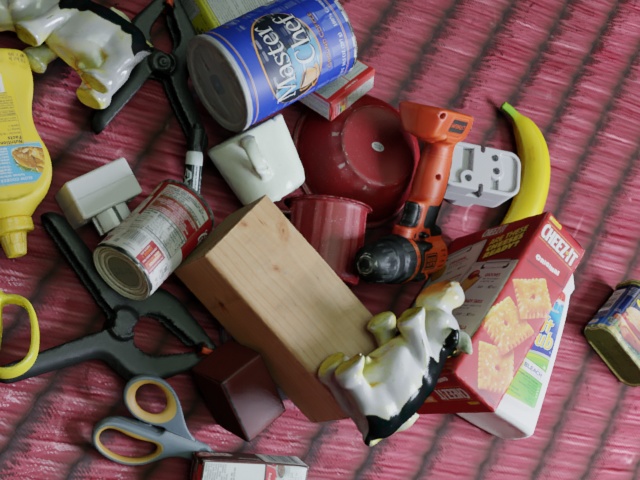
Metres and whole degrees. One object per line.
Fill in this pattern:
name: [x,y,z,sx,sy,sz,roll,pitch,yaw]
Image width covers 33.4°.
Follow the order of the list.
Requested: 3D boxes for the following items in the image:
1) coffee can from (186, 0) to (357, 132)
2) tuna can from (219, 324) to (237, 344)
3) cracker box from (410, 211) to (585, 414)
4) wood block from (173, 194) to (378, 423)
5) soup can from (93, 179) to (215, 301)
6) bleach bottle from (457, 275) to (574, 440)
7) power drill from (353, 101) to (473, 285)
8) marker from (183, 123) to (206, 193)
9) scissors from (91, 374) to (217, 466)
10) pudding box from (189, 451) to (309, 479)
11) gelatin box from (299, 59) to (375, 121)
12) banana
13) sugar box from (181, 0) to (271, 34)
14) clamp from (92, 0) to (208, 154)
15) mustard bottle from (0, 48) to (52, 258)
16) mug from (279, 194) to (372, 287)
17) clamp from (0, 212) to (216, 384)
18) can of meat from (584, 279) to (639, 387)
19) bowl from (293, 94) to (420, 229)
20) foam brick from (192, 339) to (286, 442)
coffee can: [-0.048,-0.184,1.072,0.140,0.103,0.103,-32,93,-25]
tuna can: [-0.056,0.091,1.080,0.086,0.034,0.086,7,75,-26]
cracker box: [0.162,0.082,1.117,0.072,0.164,0.213,44,63,-15]
wood block: [-0.030,0.070,1.024,0.206,0.091,0.090,49,62,-10]
soup can: [-0.155,-0.001,0.998,0.068,0.069,0.102,47,53,-9]
bleach bottle: [0.226,0.092,1.206,0.102,0.068,0.250,32,63,-18]
power drill: [0.096,-0.046,1.103,0.184,0.057,0.188,-7,112,-65]
marker: [-0.129,-0.057,1.072,0.020,0.020,0.121,6,90,-26]
scissors: [-0.117,0.184,1.023,0.201,0.016,0.096,12,96,-24]
pudding box: [-0.072,0.252,1.020,0.113,0.039,0.090,8,90,-23]
gelatin box: [0.003,-0.176,1.156,0.089,0.030,0.073,34,58,25]
banana: [0.239,-0.066,1.269,0.069,0.037,0.198,8,71,-3]
sugar box: [-0.063,-0.269,1.160,0.176,0.048,0.093,-33,95,-33]
clamp: [-0.156,-0.169,1.093,0.120,0.039,0.171,21,76,-28]
mustard bottle: [-0.300,-0.078,0.985,0.096,0.058,0.191,-11,82,-28]
mug: [-0.007,0.001,1.098,0.117,0.093,0.081,10,78,-19]
clamp: [-0.198,0.088,1.007,0.209,0.036,0.164,29,68,-21]
can of meat: [0.376,0.113,1.279,0.083,0.058,0.102,-44,98,-25]
bowl: [0.052,-0.096,1.169,0.161,0.055,0.162,6,75,-25]
foam brick: [-0.078,0.145,1.029,0.051,0.053,0.078,-38,125,-27]
